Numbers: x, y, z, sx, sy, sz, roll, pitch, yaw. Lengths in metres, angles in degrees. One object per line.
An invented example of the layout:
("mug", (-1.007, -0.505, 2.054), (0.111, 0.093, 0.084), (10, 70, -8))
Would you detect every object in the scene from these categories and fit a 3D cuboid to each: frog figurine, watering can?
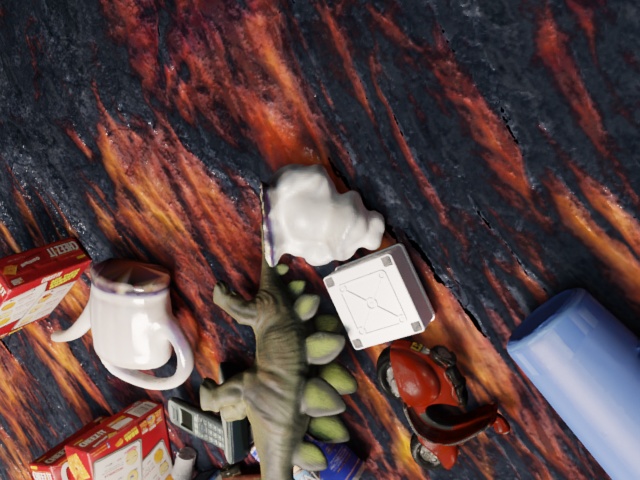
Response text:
("frog figurine", (0.002, -0.034, 0.684), (0.159, 0.123, 0.137), (-5, 93, -8))
("watering can", (-0.360, 0.136, 0.896), (0.348, 0.105, 0.222), (11, 106, 25))
